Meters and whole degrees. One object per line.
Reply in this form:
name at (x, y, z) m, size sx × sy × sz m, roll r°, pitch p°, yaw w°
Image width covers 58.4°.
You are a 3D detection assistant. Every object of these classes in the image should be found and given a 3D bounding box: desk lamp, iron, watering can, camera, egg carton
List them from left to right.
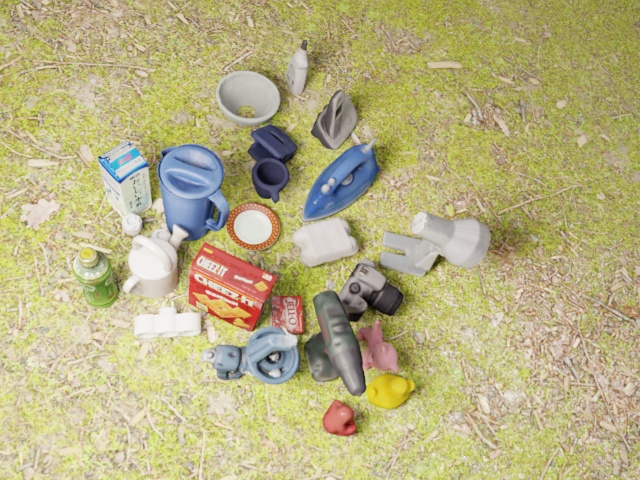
watering can at (-0.350, 0.039, 1.214) m, size 0.101 × 0.194 × 0.173 m, roll 17°, pitch 62°, yaw -5°
egg carton at (0.013, 0.005, 1.392) m, size 0.150 × 0.069 × 0.107 m, roll -17°, pitch 70°, yaw -21°
iron at (0.053, -0.154, 1.437) m, size 0.118 × 0.141 × 0.259 m, roll 41°, pitch 63°, yaw 7°
camera at (0.121, 0.129, 1.343) m, size 0.137 × 0.100 × 0.143 m, roll 32°, pitch 62°, yaw 2°
desk lamp at (0.271, 0.010, 1.374) m, size 0.203 × 0.213 × 0.118 m, roll 13°, pitch 63°, yaw -8°

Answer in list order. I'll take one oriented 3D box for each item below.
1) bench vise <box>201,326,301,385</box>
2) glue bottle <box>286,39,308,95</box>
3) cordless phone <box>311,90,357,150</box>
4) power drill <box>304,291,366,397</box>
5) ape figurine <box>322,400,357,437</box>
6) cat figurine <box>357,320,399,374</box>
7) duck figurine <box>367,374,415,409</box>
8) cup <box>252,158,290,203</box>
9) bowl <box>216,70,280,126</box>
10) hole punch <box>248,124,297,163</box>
bench vise at (-0.127, 0.241, 1.160) m, size 0.208 × 0.219 × 0.121 m, roll -15°, pitch 69°, yaw -20°
glue bottle at (-0.055, -0.474, 1.543) m, size 0.037 × 0.173 × 0.078 m, roll -12°, pitch 68°, yaw -19°
cordless phone at (0.053, -0.340, 1.500) m, size 0.094 × 0.185 × 0.148 m, roll 31°, pitch 62°, yaw 2°
power drill at (0.030, 0.233, 1.210) m, size 0.076 × 0.208 × 0.229 m, roll -10°, pitch 68°, yaw -18°
ape figurine at (0.046, 0.376, 1.213) m, size 0.076 × 0.092 × 0.078 m, roll -7°, pitch 67°, yaw -17°
cat figurine at (0.134, 0.243, 1.283) m, size 0.067 × 0.117 × 0.128 m, roll -2°, pitch 66°, yaw -15°
duck figurine at (0.160, 0.330, 1.267) m, size 0.105 × 0.086 × 0.077 m, roll -3°, pitch 66°, yaw -15°
cup at (-0.123, -0.130, 1.407) m, size 0.092 × 0.095 × 0.117 m, roll -9°, pitch 68°, yaw -18°
bowl at (-0.192, -0.360, 1.510) m, size 0.167 × 0.074 × 0.167 m, roll 6°, pitch 64°, yaw -11°
hole punch at (-0.120, -0.247, 1.465) m, size 0.108 × 0.091 × 0.101 m, roll 40°, pitch 63°, yaw 7°
